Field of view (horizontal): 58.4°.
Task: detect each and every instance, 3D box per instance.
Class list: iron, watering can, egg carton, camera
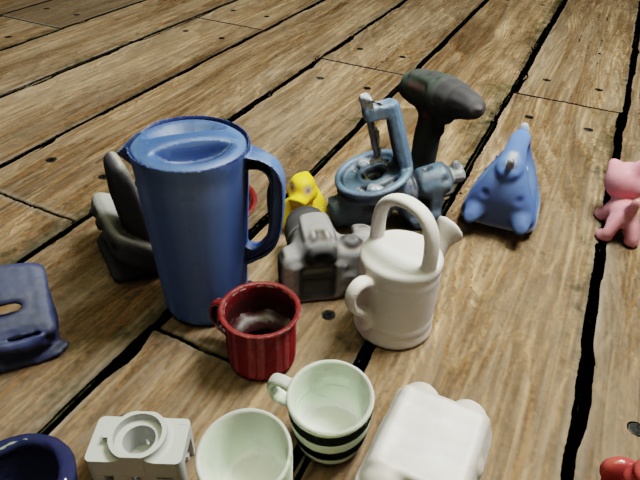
[{"bbox_3d":[0.314,-0.119,0.938,0.118,0.141,0.259,15,39,17],"label":"iron"},{"bbox_3d":[0.100,0.026,0.690,0.100,0.194,0.173,19,40,21],"label":"watering can"},{"bbox_3d":[0.103,0.209,0.552,0.107,0.069,0.150,17,40,19],"label":"egg carton"},{"bbox_3d":[0.007,0.003,0.794,0.143,0.101,0.136,-6,38,-10],"label":"camera"}]

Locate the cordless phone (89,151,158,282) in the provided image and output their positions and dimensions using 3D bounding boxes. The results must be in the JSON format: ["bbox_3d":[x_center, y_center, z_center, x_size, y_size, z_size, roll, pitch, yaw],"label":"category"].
[{"bbox_3d":[-0.265,-0.051,0.781,0.094,0.185,0.147,-22,43,-28],"label":"cordless phone"}]

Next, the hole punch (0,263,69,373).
[{"bbox_3d":[-0.362,0.090,0.667,0.109,0.091,0.100,-15,40,-21],"label":"hole punch"}]

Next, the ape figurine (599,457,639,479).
[{"bbox_3d":[0.291,0.229,0.517,0.076,0.092,0.078,14,39,16],"label":"ape figurine"}]

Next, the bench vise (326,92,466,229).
[{"bbox_3d":[0.114,-0.124,0.868,0.208,0.220,0.121,-15,40,-21],"label":"bench vise"}]

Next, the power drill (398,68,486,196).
[{"bbox_3d":[0.194,-0.181,0.958,0.076,0.208,0.229,-10,39,-15],"label":"power drill"}]

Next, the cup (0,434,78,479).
[{"bbox_3d":[-0.258,0.224,0.492,0.117,0.095,0.092,22,41,24],"label":"cup"}]

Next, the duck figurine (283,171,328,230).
[{"bbox_3d":[-0.026,-0.068,0.898,0.077,0.086,0.104,11,38,11],"label":"duck figurine"}]

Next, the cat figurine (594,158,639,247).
[{"bbox_3d":[0.481,-0.071,0.903,0.067,0.118,0.128,11,38,11],"label":"cat figurine"}]
